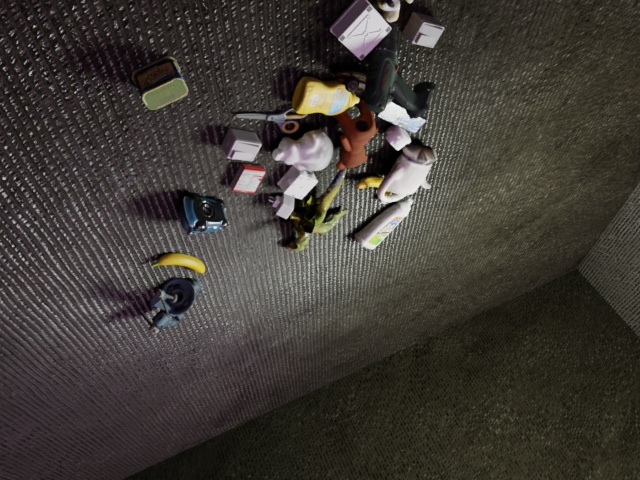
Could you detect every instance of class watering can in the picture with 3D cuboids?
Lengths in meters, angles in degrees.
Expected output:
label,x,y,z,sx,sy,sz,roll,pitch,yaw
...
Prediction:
label,x,y,z,sx,sy,sz,roll,pitch,yaw
watering can,0.324,-0.232,1.772,0.351,0.105,0.220,-18,145,-46

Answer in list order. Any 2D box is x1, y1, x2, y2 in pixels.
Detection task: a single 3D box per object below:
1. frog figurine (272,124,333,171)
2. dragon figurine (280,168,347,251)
label,x,y,z,sx,sy,sz,roll,pitch,yaw
frog figurine,-0.046,-0.245,1.435,0.161,0.124,0.135,-21,168,-34
dragon figurine,0.005,-0.087,1.738,0.405,0.123,0.243,-44,163,24
